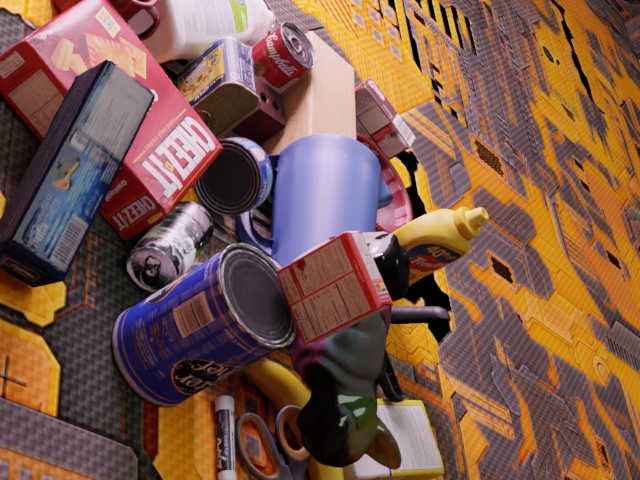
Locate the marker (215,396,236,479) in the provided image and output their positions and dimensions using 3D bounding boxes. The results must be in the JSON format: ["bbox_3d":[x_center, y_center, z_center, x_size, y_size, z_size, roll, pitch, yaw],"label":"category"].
[{"bbox_3d":[-0.089,0.204,1.007,0.020,0.020,0.121,32,39,-39],"label":"marker"}]

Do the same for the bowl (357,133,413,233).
[{"bbox_3d":[0.057,-0.063,1.440,0.162,0.055,0.162,37,36,-34],"label":"bowl"}]

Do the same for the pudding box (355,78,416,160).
[{"bbox_3d":[0.065,-0.158,1.506,0.113,0.090,0.039,53,31,-12],"label":"pudding box"}]

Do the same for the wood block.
[{"bbox_3d":[-0.014,-0.160,1.384,0.090,0.090,0.206,37,37,-34],"label":"wood block"}]

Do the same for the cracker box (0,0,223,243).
[{"bbox_3d":[-0.208,-0.129,1.075,0.213,0.072,0.164,52,31,-14],"label":"cracker box"}]

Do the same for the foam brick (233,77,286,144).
[{"bbox_3d":[-0.086,-0.163,1.314,0.078,0.051,0.053,30,41,-42],"label":"foam brick"}]

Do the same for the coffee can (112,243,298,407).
[{"bbox_3d":[-0.105,0.079,0.971,0.102,0.141,0.103,37,36,-34],"label":"coffee can"}]

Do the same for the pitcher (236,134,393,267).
[{"bbox_3d":[-0.008,0.002,1.225,0.145,0.149,0.242,54,29,-40],"label":"pitcher"}]

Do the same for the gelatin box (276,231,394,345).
[{"bbox_3d":[0.011,0.043,0.944,0.030,0.089,0.073,-6,69,-55],"label":"gelatin box"}]

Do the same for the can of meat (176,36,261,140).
[{"bbox_3d":[-0.120,-0.172,1.222,0.057,0.102,0.084,31,38,-39],"label":"can of meat"}]

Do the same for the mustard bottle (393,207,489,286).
[{"bbox_3d":[0.129,0.010,1.343,0.096,0.192,0.058,25,44,-45],"label":"mustard bottle"}]

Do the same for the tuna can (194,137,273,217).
[{"bbox_3d":[-0.096,-0.071,1.180,0.086,0.086,0.033,60,27,2],"label":"tuna can"}]

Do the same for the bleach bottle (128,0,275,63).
[{"bbox_3d":[-0.131,-0.266,1.305,0.250,0.068,0.102,-14,94,-59],"label":"bleach bottle"}]

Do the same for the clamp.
[{"bbox_3d":[0.069,0.092,1.240,0.172,0.120,0.039,43,5,29],"label":"clamp"}]

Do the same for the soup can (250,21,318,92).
[{"bbox_3d":[-0.063,-0.220,1.350,0.068,0.102,0.068,37,36,-34],"label":"soup can"}]

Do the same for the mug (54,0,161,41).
[{"bbox_3d":[-0.226,-0.263,1.159,0.117,0.082,0.093,42,33,-27],"label":"mug"}]

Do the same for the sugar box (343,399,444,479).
[{"bbox_3d":[0.065,0.228,1.198,0.175,0.048,0.093,11,54,-48],"label":"sugar box"}]

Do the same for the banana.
[{"bbox_3d":[-0.023,0.195,1.104,0.069,0.037,0.198,-36,92,-34],"label":"banana"}]

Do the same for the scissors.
[{"bbox_3d":[-0.015,0.251,1.055,0.096,0.016,0.202,-33,92,-36],"label":"scissors"}]
